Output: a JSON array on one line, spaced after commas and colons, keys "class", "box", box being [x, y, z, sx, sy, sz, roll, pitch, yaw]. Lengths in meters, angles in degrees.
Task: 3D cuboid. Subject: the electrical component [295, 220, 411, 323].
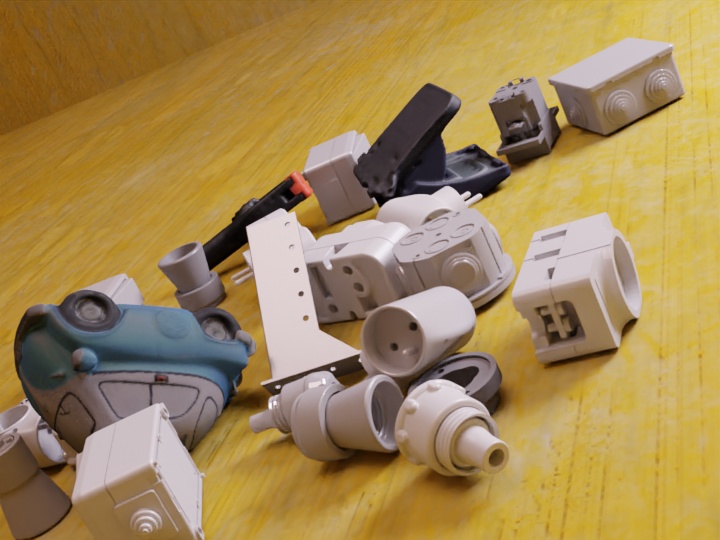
[{"class": "electrical component", "box": [0.000, 0.000, 0.823, 0.095, 0.053, 0.059, -9, 26, 39]}]

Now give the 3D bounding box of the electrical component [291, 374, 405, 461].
[{"class": "electrical component", "box": [-0.006, 0.087, 0.625, 0.055, 0.045, 0.045, -14, 23, 31]}]

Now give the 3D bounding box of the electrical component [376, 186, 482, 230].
[{"class": "electrical component", "box": [0.062, -0.041, 0.865, 0.079, 0.044, 0.077, -32, 20, -16]}]

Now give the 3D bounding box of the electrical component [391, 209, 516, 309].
[{"class": "electrical component", "box": [0.065, -0.004, 0.758, 0.080, 0.051, 0.080, -23, 20, 9]}]

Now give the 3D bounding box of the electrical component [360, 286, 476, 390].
[{"class": "electrical component", "box": [0.026, 0.049, 0.671, 0.079, 0.043, 0.077, -49, -16, 25]}]

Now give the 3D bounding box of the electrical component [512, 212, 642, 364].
[{"class": "electrical component", "box": [0.133, 0.009, 0.643, 0.056, 0.050, 0.089, -16, 21, 26]}]

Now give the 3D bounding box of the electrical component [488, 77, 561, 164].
[{"class": "electrical component", "box": [0.148, -0.138, 0.977, 0.042, 0.063, 0.081, -15, 23, 30]}]

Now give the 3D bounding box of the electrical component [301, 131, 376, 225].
[{"class": "electrical component", "box": [-0.014, -0.097, 1.074, 0.061, 0.061, 0.096, -22, 20, 12]}]

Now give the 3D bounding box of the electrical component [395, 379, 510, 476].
[{"class": "electrical component", "box": [0.052, 0.087, 0.557, 0.048, 0.048, 0.062, -34, 27, -21]}]

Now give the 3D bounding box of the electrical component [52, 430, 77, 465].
[{"class": "electrical component", "box": [-0.208, 0.108, 0.791, 0.048, 0.062, 0.048, -23, 20, 9]}]

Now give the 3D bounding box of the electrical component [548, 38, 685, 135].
[{"class": "electrical component", "box": [0.230, -0.165, 0.964, 0.100, 0.048, 0.099, -27, 20, -5]}]

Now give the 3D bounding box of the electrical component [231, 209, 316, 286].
[{"class": "electrical component", "box": [-0.079, -0.007, 0.942, 0.074, 0.052, 0.138, -29, 20, -8]}]

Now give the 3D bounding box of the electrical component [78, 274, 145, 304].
[{"class": "electrical component", "box": [-0.227, 0.053, 0.956, 0.061, 0.061, 0.096, -20, 20, 15]}]

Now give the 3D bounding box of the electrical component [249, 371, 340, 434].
[{"class": "electrical component", "box": [-0.041, 0.088, 0.680, 0.061, 0.035, 0.035, -22, 20, 17]}]

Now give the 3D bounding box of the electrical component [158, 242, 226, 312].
[{"class": "electrical component", "box": [-0.154, 0.008, 0.990, 0.045, 0.055, 0.045, -23, 20, 9]}]

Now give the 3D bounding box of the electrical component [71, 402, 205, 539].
[{"class": "electrical component", "box": [-0.133, 0.134, 0.636, 0.061, 0.061, 0.096, -25, 19, 1]}]

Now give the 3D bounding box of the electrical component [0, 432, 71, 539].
[{"class": "electrical component", "box": [-0.231, 0.143, 0.728, 0.044, 0.065, 0.044, -23, 20, 9]}]

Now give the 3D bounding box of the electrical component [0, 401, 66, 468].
[{"class": "electrical component", "box": [-0.255, 0.124, 0.837, 0.077, 0.044, 0.079, -16, 22, 26]}]
